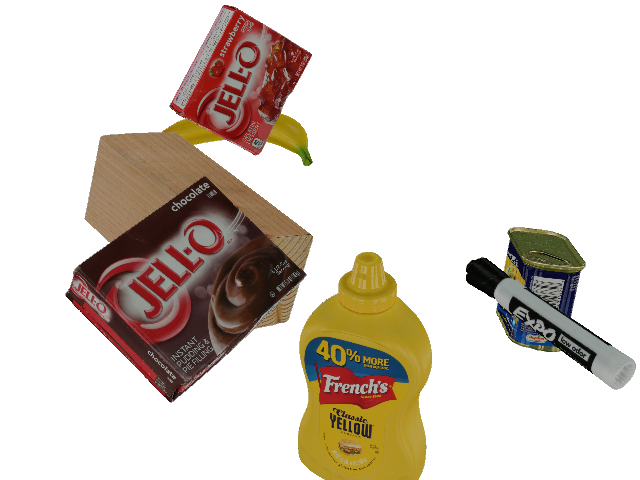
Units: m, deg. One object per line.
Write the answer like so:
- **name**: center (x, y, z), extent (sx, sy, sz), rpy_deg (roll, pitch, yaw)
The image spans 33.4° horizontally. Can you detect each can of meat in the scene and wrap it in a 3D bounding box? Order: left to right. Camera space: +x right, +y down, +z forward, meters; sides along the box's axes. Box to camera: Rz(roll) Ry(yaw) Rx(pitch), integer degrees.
- **can of meat**: center (0.199, 0.044, 0.977), extent (0.057, 0.084, 0.102), rpy_deg (7, 18, -3)

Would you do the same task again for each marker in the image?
- **marker**: center (0.126, 0.043, 0.604), extent (0.020, 0.020, 0.121), rpy_deg (0, 28, -40)

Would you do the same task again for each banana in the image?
- **banana**: center (-0.097, -0.133, 1.298), extent (0.198, 0.037, 0.069), rpy_deg (7, 41, 15)

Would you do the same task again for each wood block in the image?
- **wood block**: center (-0.113, -0.012, 0.947), extent (0.090, 0.091, 0.206), rpy_deg (-8, 34, -43)

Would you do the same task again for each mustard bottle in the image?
- **mustard bottle**: center (0.032, 0.094, 0.777), extent (0.096, 0.192, 0.058), rpy_deg (13, 32, 21)

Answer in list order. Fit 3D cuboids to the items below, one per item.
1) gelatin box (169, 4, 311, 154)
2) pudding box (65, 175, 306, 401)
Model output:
- **gelatin box**: center (-0.059, -0.119, 0.798), extent (0.073, 0.089, 0.030), rpy_deg (26, 5, -33)
- **pudding box**: center (-0.078, 0.026, 0.628), extent (0.113, 0.090, 0.039), rpy_deg (-41, -7, -41)
